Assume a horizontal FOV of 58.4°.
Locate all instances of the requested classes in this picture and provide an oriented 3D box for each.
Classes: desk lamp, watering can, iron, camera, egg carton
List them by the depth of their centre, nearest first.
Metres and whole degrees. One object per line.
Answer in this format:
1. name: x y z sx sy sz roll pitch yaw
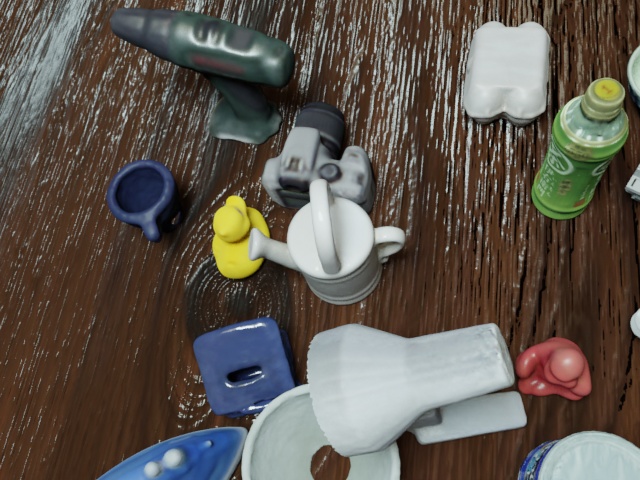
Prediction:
1. desk lamp: 0.104 0.141 0.569 0.203 0.214 0.118 -13 66 6
2. iron: -0.202 0.278 0.611 0.258 0.142 0.118 -38 66 -5
3. watering can: 0.006 0.004 0.654 0.173 0.194 0.100 -26 66 0
4. camera: 0.004 -0.114 0.754 0.143 0.101 0.137 9 70 14
5. egg carton: 0.250 -0.225 0.769 0.107 0.069 0.150 5 69 13

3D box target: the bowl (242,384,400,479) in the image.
1. bowl: 0.004 0.245 0.622 0.167 0.075 0.167 -4 68 9

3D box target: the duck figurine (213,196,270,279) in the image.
1. duck figurine: -0.110 -0.007 0.740 0.077 0.086 0.104 2 69 12

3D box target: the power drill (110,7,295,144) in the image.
1. power drill: -0.136 -0.217 0.763 0.229 0.209 0.076 10 70 15

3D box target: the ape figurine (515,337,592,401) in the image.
1. ape figurine: 0.254 0.136 0.609 0.077 0.092 0.076 40 80 22

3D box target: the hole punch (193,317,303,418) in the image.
1. hole punch: -0.081 0.151 0.668 0.108 0.091 0.101 -17 66 4

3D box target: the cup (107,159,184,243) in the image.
1. cup: -0.219 -0.038 0.768 0.091 0.095 0.117 -23 66 1
